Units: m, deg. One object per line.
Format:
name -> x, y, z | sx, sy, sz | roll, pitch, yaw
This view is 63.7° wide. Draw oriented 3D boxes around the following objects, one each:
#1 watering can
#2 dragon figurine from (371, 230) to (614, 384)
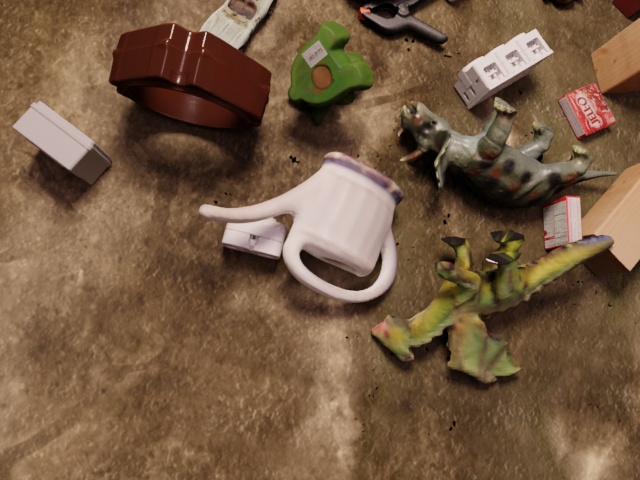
watering can -> 0.002, -0.041, 0.809 | 0.344, 0.227, 0.104 | 31, -17, -26
dragon figurine -> 0.289, 0.118, 0.853 | 0.410, 0.240, 0.124 | -4, 16, -4
